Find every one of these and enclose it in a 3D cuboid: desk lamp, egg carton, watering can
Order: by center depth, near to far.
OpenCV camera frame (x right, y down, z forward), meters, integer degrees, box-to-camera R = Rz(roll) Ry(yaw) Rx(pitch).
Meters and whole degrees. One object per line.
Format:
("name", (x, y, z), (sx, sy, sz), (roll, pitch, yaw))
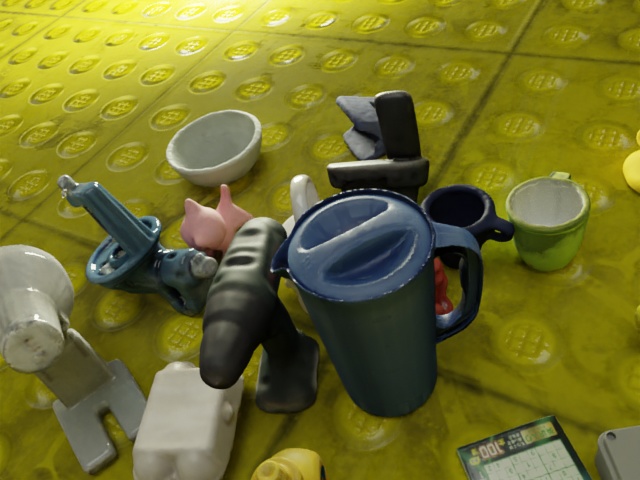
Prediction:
("egg carton", (-0.143, 0.204, 0.639), (0.107, 0.069, 0.150), (-6, 46, 11))
("desk lamp", (-0.303, 0.127, 0.659), (0.118, 0.214, 0.202), (-37, 48, -18))
("watering can", (0.006, 0.001, 0.699), (0.173, 0.194, 0.100), (-23, 45, -6))

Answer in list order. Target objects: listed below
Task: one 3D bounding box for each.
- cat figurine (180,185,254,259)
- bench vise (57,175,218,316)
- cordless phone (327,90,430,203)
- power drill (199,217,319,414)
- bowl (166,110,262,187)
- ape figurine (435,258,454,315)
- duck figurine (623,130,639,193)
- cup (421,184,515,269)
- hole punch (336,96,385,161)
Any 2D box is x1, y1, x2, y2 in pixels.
("cat figurine", (-0.153, -0.023, 0.823), (0.067, 0.118, 0.128), (6, 50, 22))
("bench vise", (-0.234, -0.003, 0.756), (0.207, 0.220, 0.121), (-6, 46, 12))
("cordless phone", (0.077, -0.133, 0.811), (0.147, 0.185, 0.094), (-4, 47, 13))
("power drill", (-0.060, 0.098, 0.617), (0.075, 0.209, 0.229), (-7, 46, 10))
("bowl", (-0.169, -0.143, 0.972), (0.167, 0.075, 0.167), (-8, 46, 9))
("ape figurine", (0.128, 0.052, 0.686), (0.076, 0.092, 0.078), (16, 54, 29))
("duck figurine", (0.449, -0.106, 0.744), (0.077, 0.086, 0.104), (-24, 45, -6))
("cup", (0.187, -0.005, 0.721), (0.117, 0.095, 0.092), (20, 56, 31))
("hole punch", (0.088, -0.196, 0.934), (0.101, 0.091, 0.108), (-24, 46, -6))
